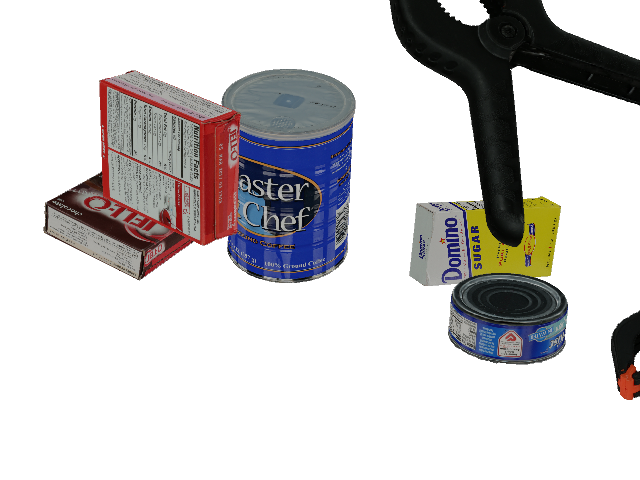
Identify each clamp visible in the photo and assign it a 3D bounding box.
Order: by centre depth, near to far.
[{"bbox_3d":[0.102,-0.105,0.626,0.164,0.210,0.036,-41,-10,-23],"label":"clamp"},{"bbox_3d":[0.309,0.074,0.965,0.171,0.039,0.120,-33,37,-26],"label":"clamp"}]

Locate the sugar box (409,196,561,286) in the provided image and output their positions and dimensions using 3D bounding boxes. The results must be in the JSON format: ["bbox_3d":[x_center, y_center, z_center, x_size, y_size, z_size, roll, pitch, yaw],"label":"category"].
[{"bbox_3d":[0.195,0.001,1.261,0.176,0.093,0.048,-5,20,-25],"label":"sugar box"}]

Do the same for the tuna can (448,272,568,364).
[{"bbox_3d":[0.137,0.055,0.781,0.086,0.034,0.086,0,23,0],"label":"tuna can"}]

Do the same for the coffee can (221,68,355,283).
[{"bbox_3d":[-0.026,-0.052,0.856,0.103,0.140,0.103,1,36,-1],"label":"coffee can"}]

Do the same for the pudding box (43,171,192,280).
[{"bbox_3d":[-0.184,-0.016,0.989,0.114,0.039,0.089,23,31,18],"label":"pudding box"}]

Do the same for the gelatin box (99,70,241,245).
[{"bbox_3d":[-0.084,-0.047,0.594,0.089,0.073,0.030,24,34,34],"label":"gelatin box"}]
